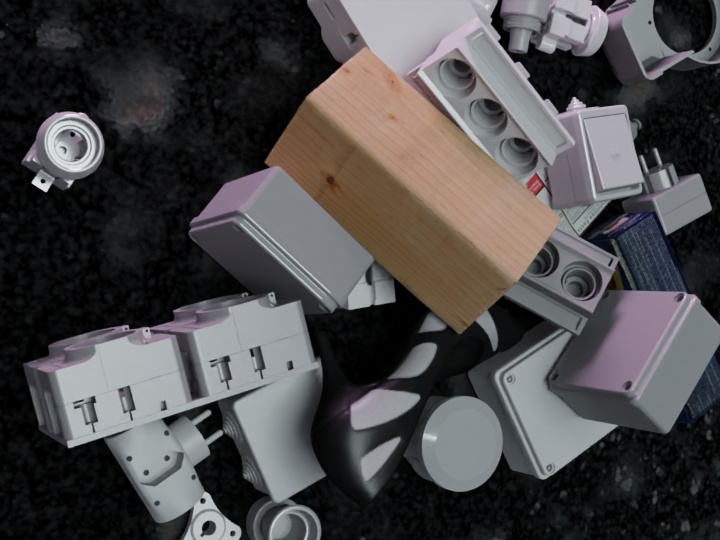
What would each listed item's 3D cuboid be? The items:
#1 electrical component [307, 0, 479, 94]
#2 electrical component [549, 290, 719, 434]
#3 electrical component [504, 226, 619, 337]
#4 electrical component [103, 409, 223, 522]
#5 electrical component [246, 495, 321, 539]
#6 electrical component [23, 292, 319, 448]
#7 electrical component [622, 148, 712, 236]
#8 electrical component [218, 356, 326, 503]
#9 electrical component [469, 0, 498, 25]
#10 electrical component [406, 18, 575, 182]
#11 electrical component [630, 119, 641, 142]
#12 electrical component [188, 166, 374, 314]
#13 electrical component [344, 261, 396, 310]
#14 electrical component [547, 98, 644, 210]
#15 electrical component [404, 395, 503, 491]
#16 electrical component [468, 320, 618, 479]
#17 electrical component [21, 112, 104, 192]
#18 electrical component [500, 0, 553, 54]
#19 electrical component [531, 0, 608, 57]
[{"bbox_3d":[0.051,-0.179,0.914,0.105,0.060,0.186,-39,106,-22],"label":"electrical component"},{"bbox_3d":[0.232,0.074,0.907,0.056,0.109,0.108,43,71,-22],"label":"electrical component"},{"bbox_3d":[0.150,-0.002,0.934,0.121,0.063,0.078,29,74,7],"label":"electrical component"},{"bbox_3d":[-0.142,0.137,0.819,0.079,0.043,0.077,-34,103,-23],"label":"electrical component"},{"bbox_3d":[-0.062,0.203,0.851,0.045,0.055,0.045,1,89,-27],"label":"electrical component"},{"bbox_3d":[-0.140,0.066,0.787,0.186,0.105,0.060,-16,96,-26],"label":"electrical component"},{"bbox_3d":[0.290,-0.079,1.040,0.066,0.047,0.076,-26,100,-24],"label":"electrical component"},{"bbox_3d":[-0.056,0.124,0.859,0.100,0.048,0.099,-26,100,-25],"label":"electrical component"},{"bbox_3d":[0.102,-0.245,0.951,0.048,0.048,0.062,35,68,-22],"label":"electrical component"},{"bbox_3d":[0.108,-0.137,0.867,0.121,0.079,0.063,48,41,-18],"label":"electrical component"},{"bbox_3d":[0.236,-0.121,1.017,0.078,0.040,0.040,-33,103,-24],"label":"electrical component"},{"bbox_3d":[-0.062,-0.019,0.827,0.109,0.109,0.056,44,68,-19],"label":"electrical component"},{"bbox_3d":[0.000,0.000,0.893,0.066,0.048,0.055,-9,100,-27],"label":"electrical component"},{"bbox_3d":[0.204,-0.106,0.946,0.062,0.061,0.096,-12,91,-32],"label":"electrical component"},{"bbox_3d":[0.078,0.147,0.925,0.080,0.051,0.080,1,88,-27],"label":"electrical component"},{"bbox_3d":[0.169,0.113,0.968,0.109,0.056,0.108,-30,102,-24],"label":"electrical component"},{"bbox_3d":[-0.214,-0.088,0.781,0.048,0.055,0.066,35,74,-22],"label":"electrical component"},{"bbox_3d":[0.148,-0.228,0.974,0.048,0.048,0.062,8,92,-26],"label":"electrical component"},{"bbox_3d":[0.195,-0.227,0.997,0.055,0.048,0.066,16,82,-18],"label":"electrical component"}]
